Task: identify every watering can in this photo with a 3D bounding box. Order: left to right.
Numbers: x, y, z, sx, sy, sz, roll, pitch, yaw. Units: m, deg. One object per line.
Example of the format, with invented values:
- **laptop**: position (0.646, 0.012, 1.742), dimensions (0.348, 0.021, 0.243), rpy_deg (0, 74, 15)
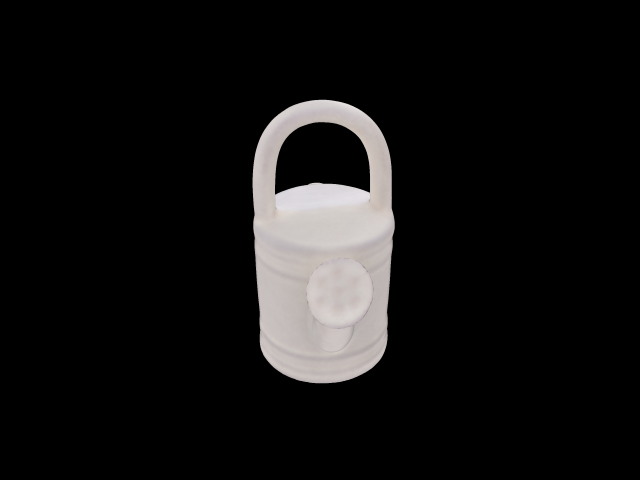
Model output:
- **watering can**: position (0.006, 0.001, 0.400), dimensions (0.101, 0.194, 0.172), rpy_deg (-15, 34, -23)
